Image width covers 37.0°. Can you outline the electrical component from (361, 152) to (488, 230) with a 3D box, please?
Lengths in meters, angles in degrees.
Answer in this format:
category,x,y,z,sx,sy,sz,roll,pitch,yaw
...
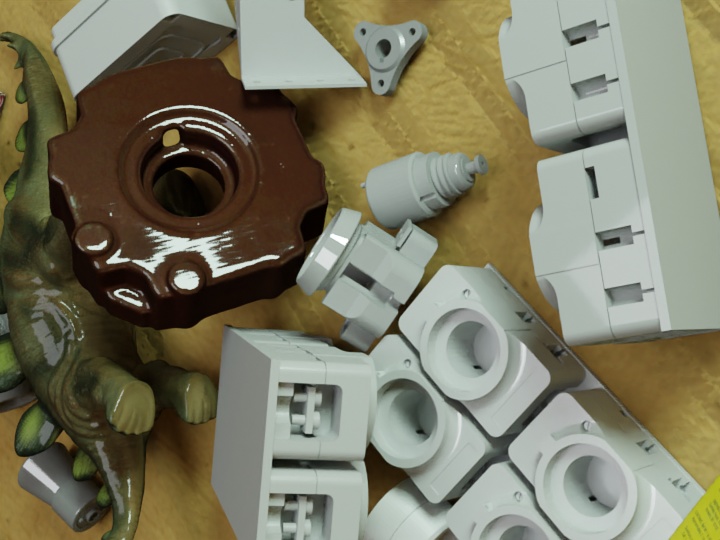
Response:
category,x,y,z,sx,sy,sz,roll,pitch,yaw
electrical component,0.040,-0.051,0.641,0.078,0.040,0.040,-17,78,32

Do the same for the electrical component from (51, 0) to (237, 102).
category,x,y,z,sx,sy,sz,roll,pitch,yaw
electrical component,-0.153,-0.167,0.757,0.113,0.078,0.057,-32,74,29

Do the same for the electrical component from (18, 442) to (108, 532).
category,x,y,z,sx,sy,sz,roll,pitch,yaw
electrical component,-0.221,0.166,0.812,0.065,0.044,0.044,35,107,26

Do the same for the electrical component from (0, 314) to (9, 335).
category,x,y,z,sx,sy,sz,roll,pitch,yaw
electrical component,-0.312,0.051,0.881,0.046,0.040,0.040,-32,70,35

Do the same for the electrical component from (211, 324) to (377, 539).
category,x,y,z,sx,sy,sz,roll,pitch,yaw
electrical component,-0.041,0.094,0.621,0.186,0.060,0.105,-170,85,-75

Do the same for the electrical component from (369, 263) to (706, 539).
category,x,y,z,sx,sy,sz,roll,pitch,yaw
electrical component,0.085,0.097,0.591,0.186,0.060,0.105,49,114,26

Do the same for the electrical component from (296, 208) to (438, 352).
category,x,y,z,sx,sy,sz,roll,pitch,yaw
electrical component,0.000,0.000,0.630,0.057,0.058,0.078,32,103,-7

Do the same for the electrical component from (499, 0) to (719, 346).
category,x,y,z,sx,sy,sz,roll,pitch,yaw
electrical component,0.129,-0.058,0.540,0.060,0.105,0.186,-13,81,34

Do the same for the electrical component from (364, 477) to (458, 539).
category,x,y,z,sx,sy,sz,roll,pitch,yaw
electrical component,0.000,0.179,0.651,0.074,0.052,0.138,39,109,29

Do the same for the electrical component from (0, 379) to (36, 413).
category,x,y,z,sx,sy,sz,roll,pitch,yaw
electrical component,-0.285,0.085,0.852,0.055,0.055,0.047,-28,77,31
